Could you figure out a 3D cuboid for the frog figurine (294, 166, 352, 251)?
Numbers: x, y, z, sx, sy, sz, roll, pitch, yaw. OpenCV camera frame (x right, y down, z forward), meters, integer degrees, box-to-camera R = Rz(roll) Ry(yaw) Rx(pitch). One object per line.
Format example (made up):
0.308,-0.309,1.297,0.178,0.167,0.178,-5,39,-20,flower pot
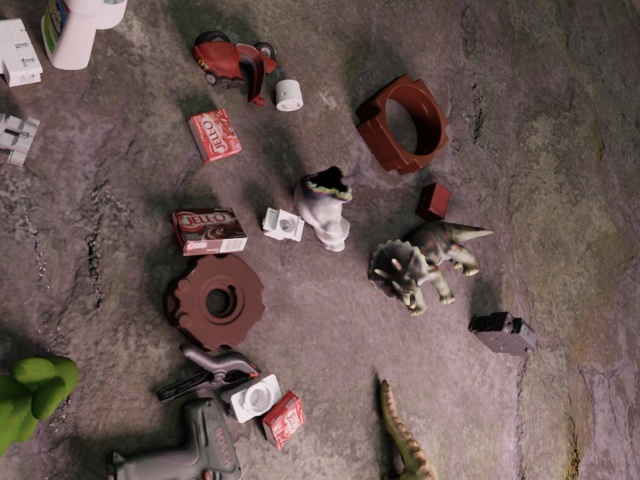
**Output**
0.003,-0.052,1.039,0.123,0.140,0.156,-13,131,-30,frog figurine

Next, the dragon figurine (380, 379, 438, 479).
0.219,0.484,0.977,0.123,0.241,0.411,-13,89,-29,dragon figurine
